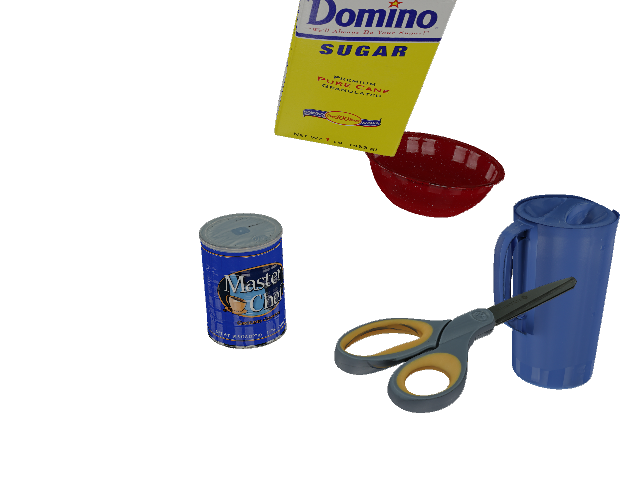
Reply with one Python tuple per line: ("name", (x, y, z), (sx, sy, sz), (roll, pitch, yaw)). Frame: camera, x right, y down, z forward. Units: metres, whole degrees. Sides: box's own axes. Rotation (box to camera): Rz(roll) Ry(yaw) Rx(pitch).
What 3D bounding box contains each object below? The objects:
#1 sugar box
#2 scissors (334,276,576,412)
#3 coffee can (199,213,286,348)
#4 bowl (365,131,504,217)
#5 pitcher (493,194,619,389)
("sugar box", (0.026, -0.126, 0.709), (0.093, 0.048, 0.176), (9, -28, -4))
("scissors", (0.109, 0.068, 0.717), (0.201, 0.016, 0.096), (-10, 35, -18))
("coffee can", (-0.096, 0.050, 1.339), (0.103, 0.140, 0.103), (-2, 25, 1))
("bowl", (0.124, -0.070, 1.211), (0.162, 0.055, 0.162), (8, 26, -4))
("pitcher", (0.304, 0.070, 1.401), (0.149, 0.243, 0.145), (5, 21, 13))
